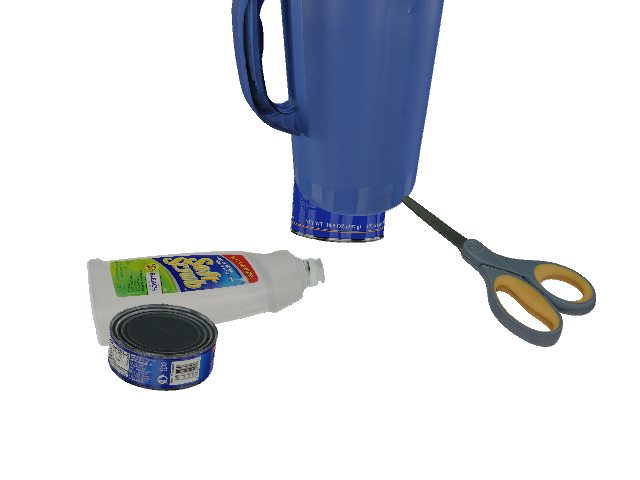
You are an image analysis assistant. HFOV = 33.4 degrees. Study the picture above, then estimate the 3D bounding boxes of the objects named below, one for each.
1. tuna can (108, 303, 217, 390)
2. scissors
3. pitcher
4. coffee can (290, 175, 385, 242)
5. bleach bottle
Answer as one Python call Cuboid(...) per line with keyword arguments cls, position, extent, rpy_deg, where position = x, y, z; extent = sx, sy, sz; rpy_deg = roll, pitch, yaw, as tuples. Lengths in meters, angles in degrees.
Cuboid(cls="tuna can", position=(-0.126, 0.085, 0.853), extent=(0.086, 0.034, 0.086), rpy_deg=(7, 23, -3))
Cuboid(cls="scissors", position=(0.145, 0.010, 0.869), extent=(0.096, 0.016, 0.202), rpy_deg=(-12, 43, -22))
Cuboid(cls="pitcher", position=(0.022, -0.138, 0.863), extent=(0.149, 0.243, 0.145), rpy_deg=(12, 43, 12))
Cuboid(cls="coffee can", position=(0.023, -0.076, 1.139), extent=(0.103, 0.140, 0.103), rpy_deg=(4, 12, -1))
Cuboid(cls="bleach bottle", position=(-0.122, 0.049, 1.164), extent=(0.250, 0.068, 0.102), rpy_deg=(-10, 37, -10))
